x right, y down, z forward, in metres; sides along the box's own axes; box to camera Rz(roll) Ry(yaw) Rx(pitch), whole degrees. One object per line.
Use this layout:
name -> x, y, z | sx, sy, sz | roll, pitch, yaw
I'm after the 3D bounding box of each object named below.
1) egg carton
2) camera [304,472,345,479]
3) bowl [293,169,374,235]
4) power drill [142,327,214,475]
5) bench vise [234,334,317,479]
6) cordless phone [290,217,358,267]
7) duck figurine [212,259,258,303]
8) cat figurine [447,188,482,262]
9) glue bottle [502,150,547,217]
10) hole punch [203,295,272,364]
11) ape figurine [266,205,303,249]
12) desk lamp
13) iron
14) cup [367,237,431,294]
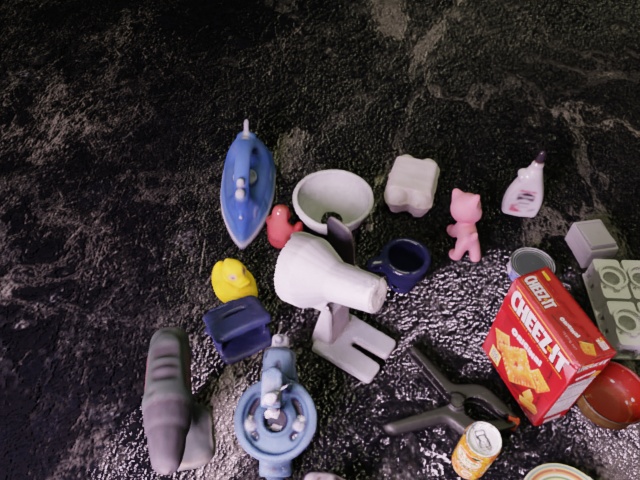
egg carton -> 0.199, -0.121, 1.241 | 0.107, 0.069, 0.150 | 12, 51, 9
camera -> -0.036, 0.385, 0.796 | 0.136, 0.101, 0.143 | 18, 52, 14
bowl -> 0.027, -0.066, 1.188 | 0.167, 0.075, 0.167 | 1, 50, -1
power drill -> -0.206, 0.253, 0.831 | 0.075, 0.208, 0.229 | -9, 51, -8
bench vise -> -0.076, 0.225, 0.850 | 0.121, 0.220, 0.207 | -13, 52, -12
cordless phone -> 0.010, 0.004, 1.058 | 0.147, 0.185, 0.094 | 33, 57, 24
duck figurine -> -0.162, 0.067, 1.066 | 0.078, 0.086, 0.104 | -34, 59, -26
cat figurine -> 0.294, -0.038, 1.144 | 0.067, 0.118, 0.127 | 0, 50, -1
glue bottle -> 0.431, -0.118, 1.177 | 0.078, 0.173, 0.037 | 6, 50, 4
hole punch -> -0.146, 0.145, 0.999 | 0.109, 0.091, 0.101 | -23, 54, -19
ape figurine -> -0.076, -0.034, 1.148 | 0.077, 0.092, 0.076 | 29, 55, 21
desk lamp -> 0.031, 0.106, 0.956 | 0.202, 0.214, 0.118 | 27, 55, 20
iron -> -0.155, -0.123, 1.188 | 0.118, 0.141, 0.258 | 0, 50, -1
cup -> 0.144, 0.059, 1.074 | 0.118, 0.095, 0.091 | -9, 51, -8
